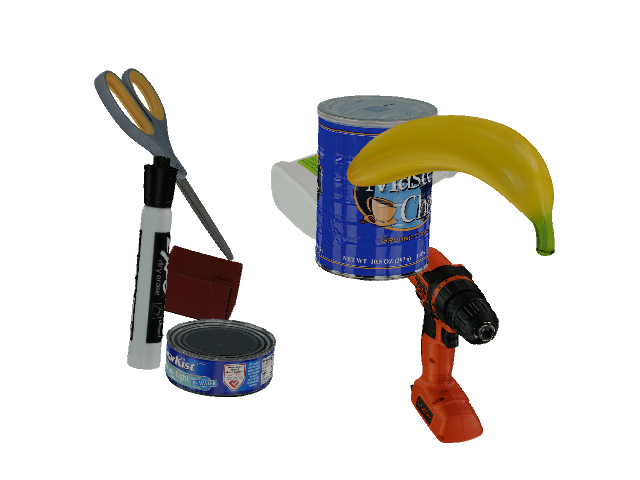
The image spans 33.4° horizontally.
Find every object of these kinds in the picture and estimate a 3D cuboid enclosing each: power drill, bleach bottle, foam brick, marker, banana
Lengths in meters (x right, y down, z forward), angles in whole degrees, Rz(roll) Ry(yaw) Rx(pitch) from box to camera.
[{"bbox_3d":[0.140,0.118,1.139,0.057,0.188,0.184,-7,24,-12],"label":"power drill"},{"bbox_3d":[0.074,-0.086,1.226,0.250,0.068,0.103,-24,44,-25],"label":"bleach bottle"},{"bbox_3d":[-0.127,0.048,1.120,0.078,0.051,0.053,15,31,3],"label":"foam brick"},{"bbox_3d":[-0.095,0.013,0.605,0.020,0.121,0.020,6,8,-1],"label":"marker"},{"bbox_3d":[0.086,-0.050,0.700,0.037,0.069,0.198,26,0,-38],"label":"banana"}]

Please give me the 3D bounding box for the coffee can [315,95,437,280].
[{"bbox_3d":[0.047,-0.048,0.932,0.103,0.140,0.103,1,19,0],"label":"coffee can"}]

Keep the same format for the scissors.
[{"bbox_3d":[-0.135,-0.079,0.978,0.016,0.201,0.096,-28,26,20],"label":"scissors"}]

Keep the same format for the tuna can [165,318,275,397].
[{"bbox_3d":[-0.079,0.091,0.838,0.086,0.034,0.086,5,15,-1],"label":"tuna can"}]
